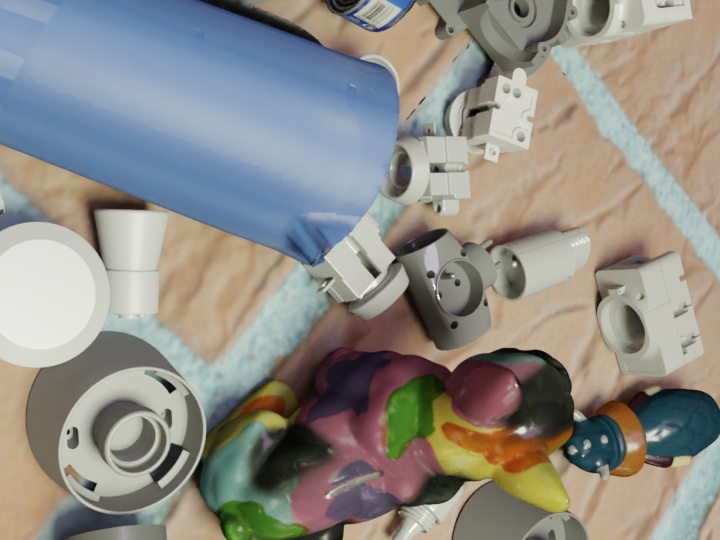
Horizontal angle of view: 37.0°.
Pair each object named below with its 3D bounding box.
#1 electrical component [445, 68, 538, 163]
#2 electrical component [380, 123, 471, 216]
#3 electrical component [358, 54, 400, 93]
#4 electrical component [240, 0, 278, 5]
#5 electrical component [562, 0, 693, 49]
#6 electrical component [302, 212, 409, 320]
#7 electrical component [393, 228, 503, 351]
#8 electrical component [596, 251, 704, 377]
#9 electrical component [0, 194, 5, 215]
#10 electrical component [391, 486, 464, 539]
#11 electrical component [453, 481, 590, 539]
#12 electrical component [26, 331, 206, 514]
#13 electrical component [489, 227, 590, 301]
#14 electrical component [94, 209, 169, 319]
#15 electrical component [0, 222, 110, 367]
[{"bbox_3d":[0.094,-0.110,0.786,0.048,0.055,0.066,16,80,-30],"label":"electrical component"},{"bbox_3d":[0.044,-0.070,0.760,0.055,0.048,0.066,-5,91,-39],"label":"electrical component"},{"bbox_3d":[-0.001,-0.123,0.732,0.040,0.046,0.040,1,87,-32],"label":"electrical component"},{"bbox_3d":[-0.046,-0.211,0.679,0.061,0.096,0.061,-19,98,-30],"label":"electrical component"},{"bbox_3d":[0.190,-0.255,0.830,0.062,0.089,0.150,-14,95,-31],"label":"electrical component"},{"bbox_3d":[0.000,0.000,0.730,0.055,0.048,0.066,49,65,-12],"label":"electrical component"},{"bbox_3d":[0.072,0.005,0.774,0.079,0.044,0.077,-33,105,-29],"label":"electrical component"},{"bbox_3d":[0.230,0.037,0.866,0.056,0.050,0.089,-21,99,-31],"label":"electrical component"},{"bbox_3d":[-0.234,-0.042,0.589,0.064,0.042,0.081,-26,102,-32],"label":"electrical component"},{"bbox_3d":[0.044,0.168,0.756,0.035,0.035,0.061,48,68,-21],"label":"electrical component"},{"bbox_3d":[0.121,0.212,0.798,0.099,0.064,0.099,-10,107,-36],"label":"electrical component"},{"bbox_3d":[-0.143,0.092,0.641,0.099,0.064,0.099,-9,106,-31],"label":"electrical component"},{"bbox_3d":[0.142,-0.008,0.818,0.081,0.043,0.043,-18,97,-31],"label":"electrical component"},{"bbox_3d":[-0.138,-0.003,0.647,0.044,0.044,0.065,1,93,-32],"label":"electrical component"},{"bbox_3d":[-0.187,0.014,0.610,0.080,0.051,0.080,2,87,-32],"label":"electrical component"}]
